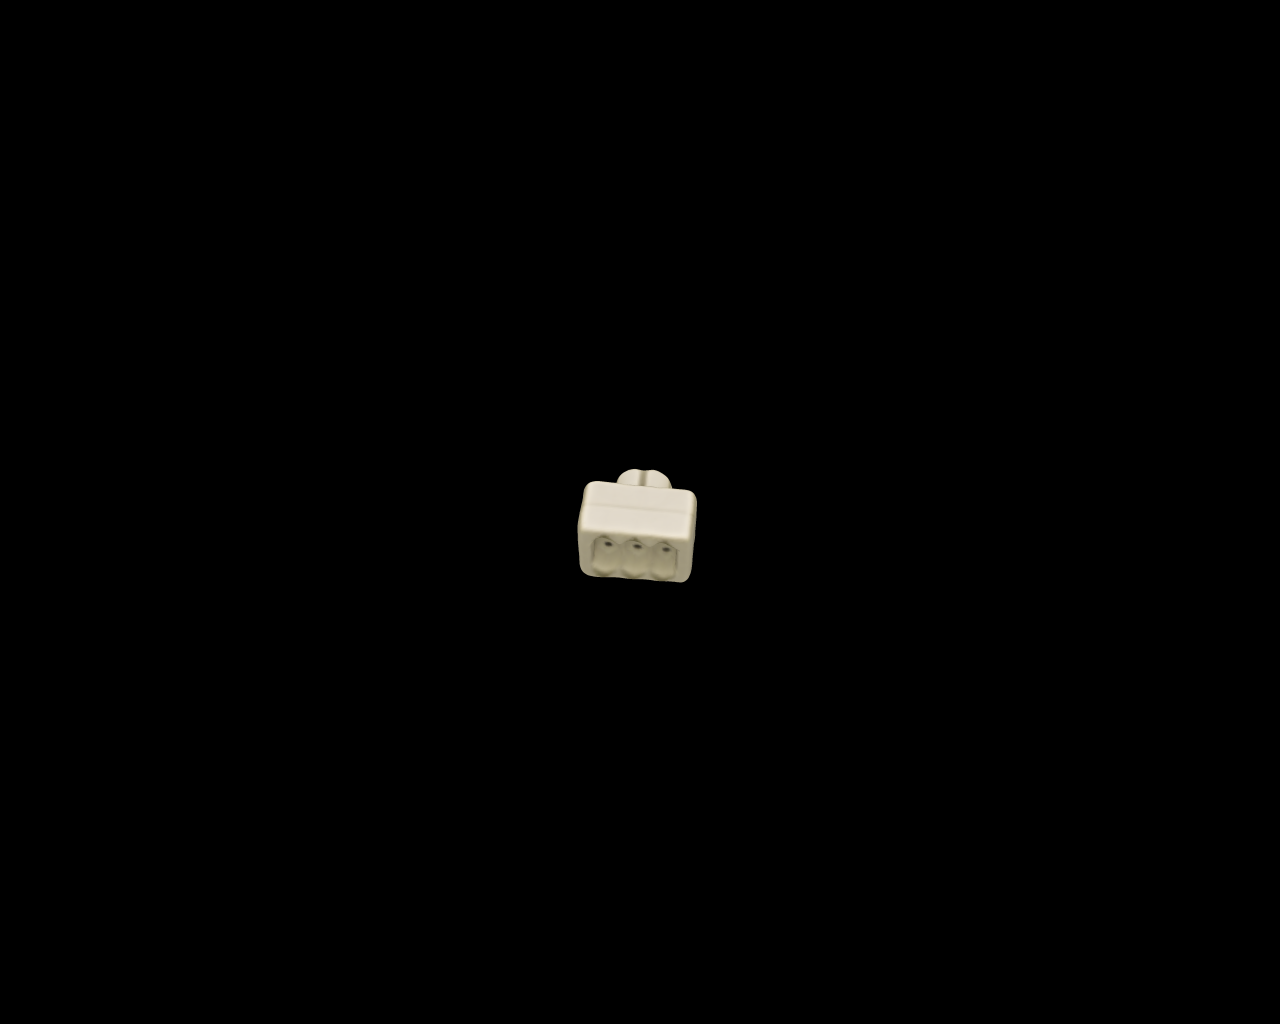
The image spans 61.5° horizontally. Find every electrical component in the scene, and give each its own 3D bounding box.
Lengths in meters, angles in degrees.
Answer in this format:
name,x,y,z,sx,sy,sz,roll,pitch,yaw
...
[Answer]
name,x,y,z,sx,sy,sz,roll,pitch,yaw
electrical component,0.001,-0.003,0.650,0.066,0.077,0.047,5,-37,4
